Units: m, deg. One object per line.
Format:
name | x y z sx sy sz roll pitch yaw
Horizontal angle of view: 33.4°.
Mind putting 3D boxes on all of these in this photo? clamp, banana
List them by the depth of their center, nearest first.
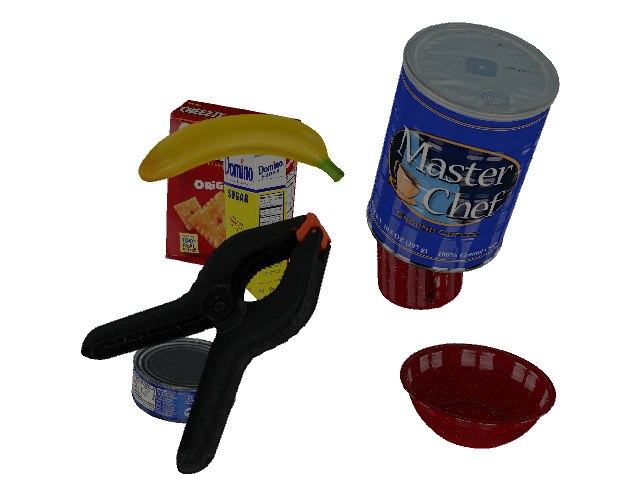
clamp | -0.055 0.057 0.654 0.171 0.120 0.039 -38 -24 1
banana | -0.074 -0.086 0.978 0.197 0.070 0.037 -3 -42 -23

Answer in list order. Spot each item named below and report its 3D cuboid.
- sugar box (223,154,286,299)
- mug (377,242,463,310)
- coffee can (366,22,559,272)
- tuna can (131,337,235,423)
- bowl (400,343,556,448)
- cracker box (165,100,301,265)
sugar box | -0.075 -0.031 1.216 0.048 0.176 0.093 -15 28 -24
mug | 0.097 0.018 0.999 0.093 0.081 0.117 -10 34 -11
coffee can | 0.094 -0.063 0.734 0.102 0.140 0.103 6 43 -6
tuna can | -0.109 0.112 0.861 0.086 0.034 0.086 7 21 -3
bowl | 0.161 0.169 1.116 0.162 0.055 0.162 4 24 -2
cracker box | -0.120 -0.066 1.434 0.164 0.214 0.072 11 26 13
